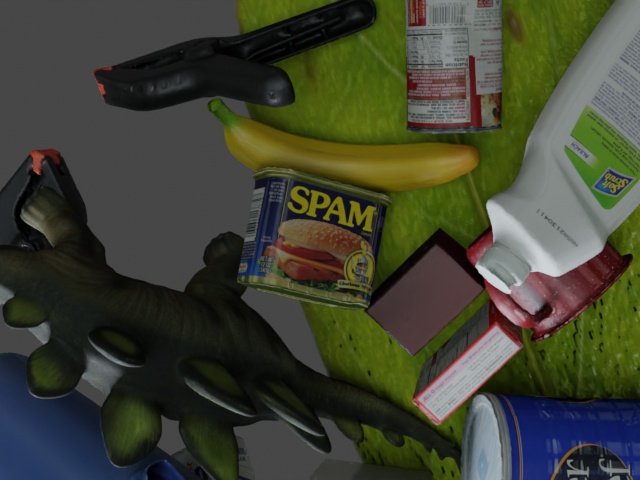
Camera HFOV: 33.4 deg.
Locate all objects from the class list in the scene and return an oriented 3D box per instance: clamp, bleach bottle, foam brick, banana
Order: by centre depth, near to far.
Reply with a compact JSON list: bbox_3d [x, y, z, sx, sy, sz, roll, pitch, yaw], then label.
[{"bbox_3d":[0.184,-0.075,0.696,0.102,0.068,0.251,40,83,0],"label":"bleach bottle"},{"bbox_3d":[-0.068,-0.128,0.766,0.210,0.164,0.036,-1,118,34],"label":"clamp"},{"bbox_3d":[0.015,-0.060,0.782,0.198,0.069,0.037,9,72,2],"label":"banana"},{"bbox_3d":[0.080,0.038,0.795,0.051,0.053,0.078,44,106,-1],"label":"foam brick"},{"bbox_3d":[-0.218,0.016,0.855,0.120,0.039,0.171,18,105,7],"label":"clamp"}]

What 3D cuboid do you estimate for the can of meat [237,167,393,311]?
[{"bbox_3d":[-0.005,0.001,0.772,0.102,0.058,0.084,14,81,-24],"label":"can of meat"}]

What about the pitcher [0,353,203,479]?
[{"bbox_3d":[-0.189,0.193,0.803,0.243,0.145,0.149,29,80,35],"label":"pitcher"}]

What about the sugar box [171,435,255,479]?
[{"bbox_3d":[-0.082,0.246,0.826,0.093,0.048,0.176,-33,57,16],"label":"sugar box"}]

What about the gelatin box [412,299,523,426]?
[{"bbox_3d":[0.110,0.088,0.789,0.030,0.073,0.089,43,106,-1],"label":"gelatin box"}]

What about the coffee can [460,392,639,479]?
[{"bbox_3d":[0.181,0.162,0.758,0.140,0.103,0.103,3,103,-7],"label":"coffee can"}]

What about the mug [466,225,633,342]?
[{"bbox_3d":[0.152,0.018,0.748,0.081,0.117,0.093,48,137,3],"label":"mug"}]

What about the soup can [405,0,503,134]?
[{"bbox_3d":[0.093,-0.128,0.748,0.068,0.068,0.102,0,101,11],"label":"soup can"}]
